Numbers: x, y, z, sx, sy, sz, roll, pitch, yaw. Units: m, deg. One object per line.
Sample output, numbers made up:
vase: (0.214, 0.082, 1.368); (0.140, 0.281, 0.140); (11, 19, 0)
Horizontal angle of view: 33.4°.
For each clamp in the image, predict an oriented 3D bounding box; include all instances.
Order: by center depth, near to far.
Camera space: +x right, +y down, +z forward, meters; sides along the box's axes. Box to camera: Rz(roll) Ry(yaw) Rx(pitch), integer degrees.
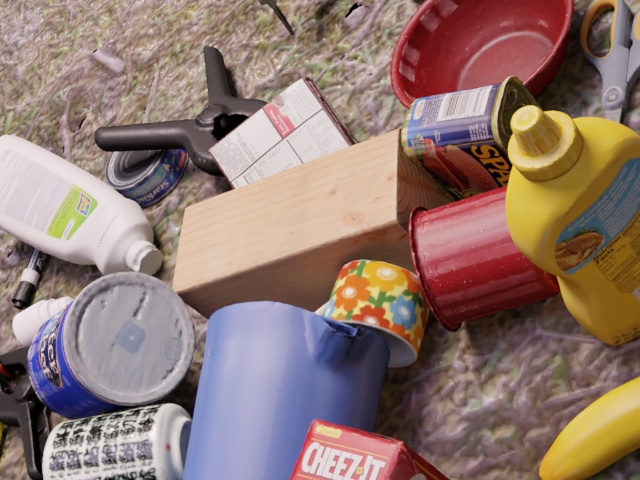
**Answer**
clamp: (-0.264, 0.153, 0.984); (0.172, 0.039, 0.120); (6, 59, 46)
clamp: (-0.111, -0.106, 1.028); (0.164, 0.036, 0.210); (-38, 48, -17)

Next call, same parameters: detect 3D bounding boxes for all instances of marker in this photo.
marker: (-0.298, 0.019, 1.127); (0.020, 0.020, 0.121); (-8, 55, 36)

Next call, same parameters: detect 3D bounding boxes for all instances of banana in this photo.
banana: (0.219, 0.102, 0.620); (0.198, 0.037, 0.069); (-14, 51, 32)

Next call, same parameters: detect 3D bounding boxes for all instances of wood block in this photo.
wood block: (-0.006, 0.000, 0.845); (0.206, 0.090, 0.090); (-19, 49, 29)

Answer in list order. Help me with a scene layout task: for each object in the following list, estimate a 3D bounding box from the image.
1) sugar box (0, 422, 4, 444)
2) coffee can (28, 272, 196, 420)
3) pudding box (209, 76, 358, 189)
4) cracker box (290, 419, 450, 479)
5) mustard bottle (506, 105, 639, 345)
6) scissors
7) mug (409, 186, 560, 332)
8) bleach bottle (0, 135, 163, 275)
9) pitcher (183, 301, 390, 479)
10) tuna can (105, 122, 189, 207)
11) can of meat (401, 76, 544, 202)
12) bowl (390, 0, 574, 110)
sugar box: (-0.350, 0.249, 0.977); (0.093, 0.048, 0.176); (-18, 53, 29)
coffee can: (-0.172, 0.090, 0.867); (0.141, 0.102, 0.102); (-29, 37, 60)
pudding box: (-0.028, -0.074, 0.933); (0.113, 0.039, 0.090); (-37, 74, 14)
cracker box: (0.024, 0.232, 0.589); (0.072, 0.164, 0.213); (6, 64, 40)
mustard bottle: (0.163, -0.017, 0.641); (0.096, 0.191, 0.058); (-46, 42, 1)
scissors: (0.236, -0.115, 0.788); (0.096, 0.016, 0.201); (-20, 49, 28)
mug: (0.120, 0.005, 0.749); (0.082, 0.093, 0.117); (-18, 13, 22)
bleach bottle: (-0.251, -0.019, 1.068); (0.251, 0.068, 0.102); (28, 93, 36)
pitcher: (-0.037, 0.177, 0.724); (0.145, 0.149, 0.242); (-1, 61, 22)
tuna can: (-0.178, -0.078, 1.089); (0.086, 0.033, 0.086); (-21, 48, 25)
can of meat: (0.121, -0.069, 0.785); (0.084, 0.102, 0.057); (-4, 57, 40)
bowl: (0.139, -0.150, 0.864); (0.162, 0.055, 0.162); (-22, 48, 26)
